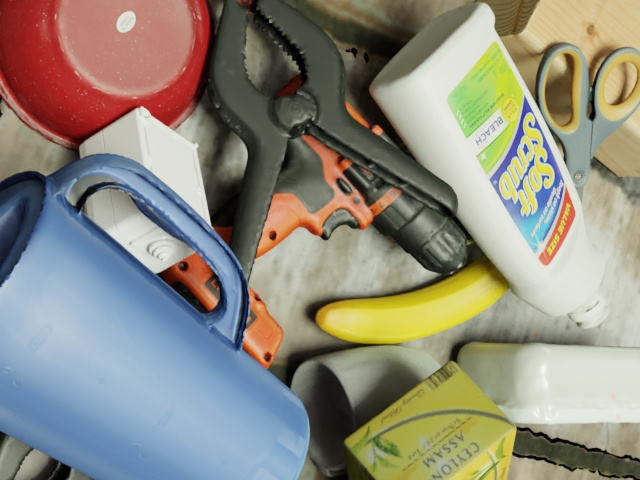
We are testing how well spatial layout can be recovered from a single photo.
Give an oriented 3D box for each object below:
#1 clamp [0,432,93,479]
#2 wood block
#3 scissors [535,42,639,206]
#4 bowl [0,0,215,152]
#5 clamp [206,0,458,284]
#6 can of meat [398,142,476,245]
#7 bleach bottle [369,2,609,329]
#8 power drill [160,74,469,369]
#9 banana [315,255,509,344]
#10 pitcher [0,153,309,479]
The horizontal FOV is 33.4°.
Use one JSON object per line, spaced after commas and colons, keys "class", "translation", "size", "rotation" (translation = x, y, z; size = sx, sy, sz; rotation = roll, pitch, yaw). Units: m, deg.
{"class": "clamp", "translation": [-0.152, 0.133, 0.706], "size": [0.171, 0.039, 0.120], "rotation": [-47, 110, -24]}
{"class": "wood block", "translation": [0.224, -0.140, 0.859], "size": [0.205, 0.090, 0.091], "rotation": [34, 79, -26]}
{"class": "scissors", "translation": [0.214, -0.064, 0.821], "size": [0.096, 0.016, 0.202], "rotation": [-20, 121, -2]}
{"class": "bowl", "translation": [-0.132, -0.136, 0.690], "size": [0.161, 0.055, 0.162], "rotation": [-2, 94, -28]}
{"class": "clamp", "translation": [-0.007, -0.080, 0.711], "size": [0.164, 0.036, 0.210], "rotation": [-14, 80, -12]}
{"class": "can of meat", "translation": [0.117, -0.051, 0.829], "size": [0.102, 0.058, 0.084], "rotation": [-25, 103, -24]}
{"class": "bleach bottle", "translation": [0.142, -0.041, 0.776], "size": [0.102, 0.068, 0.250], "rotation": [-47, 112, -24]}
{"class": "power drill", "translation": [-0.005, 0.001, 0.752], "size": [0.184, 0.057, 0.187], "rotation": [46, 71, -6]}
{"class": "banana", "translation": [0.087, 0.042, 0.826], "size": [0.197, 0.037, 0.069], "rotation": [-25, 120, -18]}
{"class": "pitcher", "translation": [-0.112, 0.072, 0.631], "size": [0.242, 0.149, 0.145], "rotation": [41, 48, -32]}
